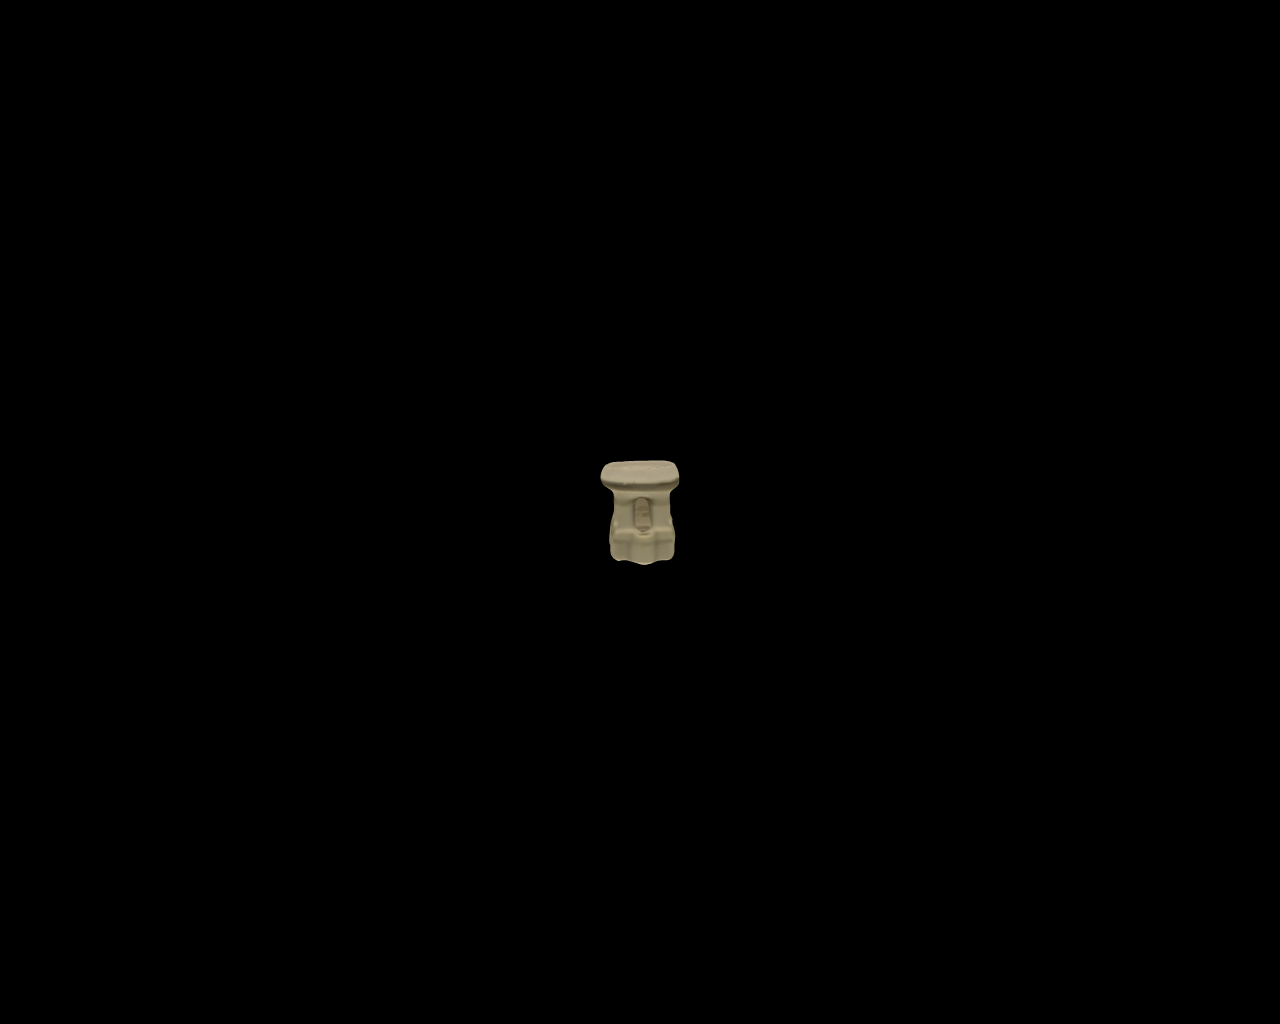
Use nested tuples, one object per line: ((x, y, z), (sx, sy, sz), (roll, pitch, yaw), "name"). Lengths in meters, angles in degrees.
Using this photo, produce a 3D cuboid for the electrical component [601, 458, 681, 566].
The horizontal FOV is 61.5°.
((0.001, -0.003, 0.650), (0.048, 0.055, 0.066), (-1, 11, -4), "electrical component")
